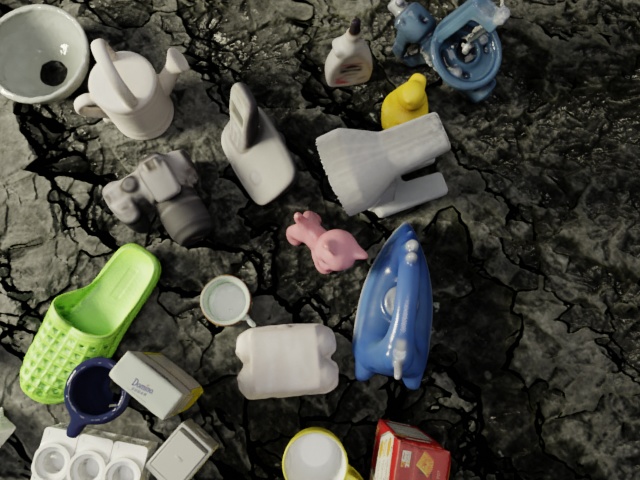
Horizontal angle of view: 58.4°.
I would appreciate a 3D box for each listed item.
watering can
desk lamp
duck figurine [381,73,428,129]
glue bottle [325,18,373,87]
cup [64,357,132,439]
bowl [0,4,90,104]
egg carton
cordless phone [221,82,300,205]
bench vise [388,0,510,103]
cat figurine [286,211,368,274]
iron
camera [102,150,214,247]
[{"bbox_3d":[-0.285,-0.236,0.860,0.101,0.194,0.173,44,82,7],"label":"watering can"},{"bbox_3d":[0.098,-0.109,0.836,0.203,0.213,0.118,-20,80,-5],"label":"desk lamp"},{"bbox_3d":[0.141,-0.219,0.923,0.077,0.086,0.105,25,80,4],"label":"duck figurine"},{"bbox_3d":[0.048,-0.293,0.890,0.078,0.173,0.037,-13,80,-3],"label":"glue bottle"},{"bbox_3d":[-0.312,0.227,0.825,0.091,0.095,0.118,28,80,4],"label":"cup"},{"bbox_3d":[-0.446,-0.288,0.927,0.167,0.075,0.167,0,79,-1],"label":"bowl"},{"bbox_3d":[-0.049,0.179,0.853,0.150,0.069,0.107,-5,80,-2],"label":"egg carton"},{"bbox_3d":[-0.093,-0.143,0.852,0.094,0.185,0.147,-32,82,-7],"label":"cordless phone"},{"bbox_3d":[0.193,-0.309,0.873,0.207,0.220,0.121,19,80,3],"label":"bench vise"},{"bbox_3d":[0.008,0.003,0.862,0.127,0.118,0.067,42,81,6],"label":"cat figurine"},{"bbox_3d":[0.119,0.085,0.838,0.118,0.141,0.258,8,79,0],"label":"iron"},{"bbox_3d":[-0.237,-0.053,0.875,0.143,0.101,0.137,-32,82,-7],"label":"camera"}]
